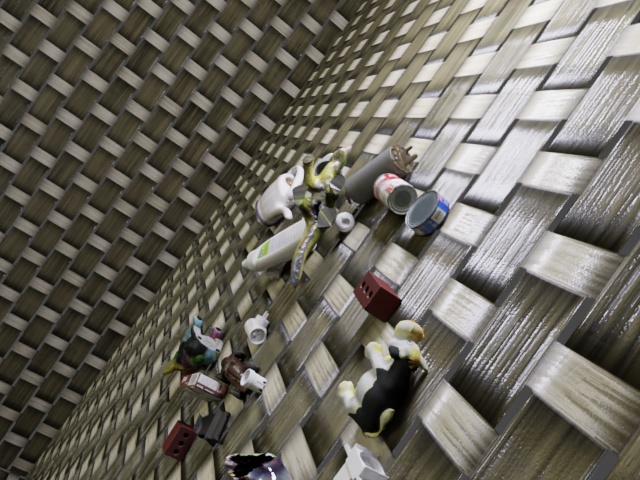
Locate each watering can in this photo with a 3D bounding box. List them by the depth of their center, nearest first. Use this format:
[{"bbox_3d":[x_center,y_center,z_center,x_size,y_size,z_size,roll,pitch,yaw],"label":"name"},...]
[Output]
[{"bbox_3d":[-0.138,-0.125,1.750,0.221,0.103,0.356,-43,22,31],"label":"watering can"}]

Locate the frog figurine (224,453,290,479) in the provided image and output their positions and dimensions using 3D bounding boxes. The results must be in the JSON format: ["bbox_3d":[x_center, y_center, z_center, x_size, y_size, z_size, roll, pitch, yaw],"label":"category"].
[{"bbox_3d":[-0.105,0.439,0.834,0.136,0.123,0.160,-9,84,53],"label":"frog figurine"}]

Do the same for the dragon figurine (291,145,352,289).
[{"bbox_3d":[0.004,-0.066,1.305,0.240,0.122,0.414,56,-130,-73],"label":"dragon figurine"}]
